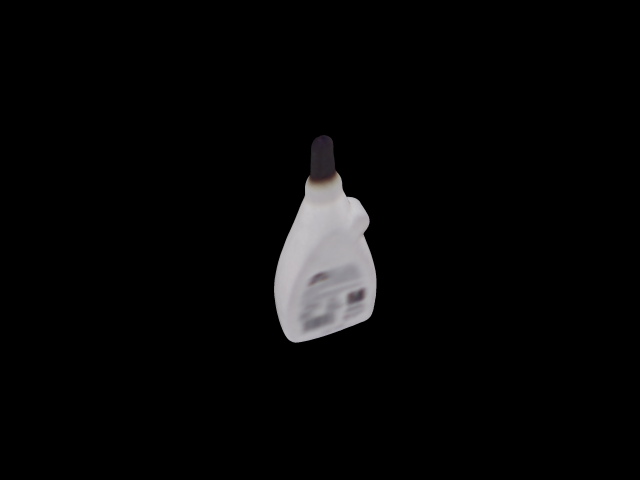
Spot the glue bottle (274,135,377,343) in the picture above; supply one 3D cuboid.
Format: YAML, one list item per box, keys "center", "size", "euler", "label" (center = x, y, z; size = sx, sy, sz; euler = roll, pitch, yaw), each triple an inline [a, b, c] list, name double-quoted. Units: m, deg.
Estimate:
- center: [0.004, 0.001, 0.400]
  size: [0.078, 0.173, 0.037]
  euler: [-15, 46, -15]
  label: "glue bottle"
